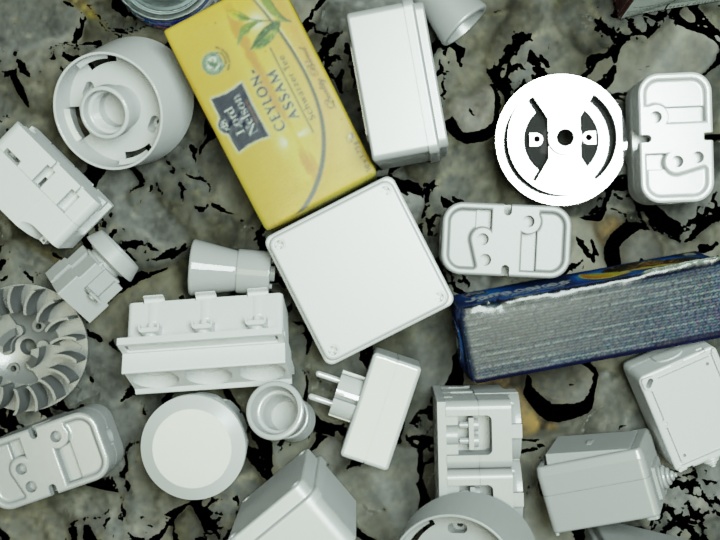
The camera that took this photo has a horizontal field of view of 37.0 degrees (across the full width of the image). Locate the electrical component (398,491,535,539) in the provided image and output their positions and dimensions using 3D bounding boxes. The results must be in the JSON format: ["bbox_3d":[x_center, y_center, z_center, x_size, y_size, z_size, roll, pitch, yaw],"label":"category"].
[{"bbox_3d":[0.071,0.208,0.748,0.099,0.064,0.099,1,92,16],"label":"electrical component"}]

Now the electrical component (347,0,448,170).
[{"bbox_3d":[0.029,-0.133,0.797,0.056,0.109,0.108,-10,91,5],"label":"electrical component"}]

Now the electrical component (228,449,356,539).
[{"bbox_3d":[-0.050,0.188,0.806,0.078,0.113,0.057,-40,93,2],"label":"electrical component"}]

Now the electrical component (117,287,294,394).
[{"bbox_3d":[-0.116,0.054,0.825,0.121,0.078,0.063,-4,62,2],"label":"electrical component"}]

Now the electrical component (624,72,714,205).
[{"bbox_3d":[0.233,-0.098,0.817,0.054,0.059,0.095,-2,91,2],"label":"electrical component"}]

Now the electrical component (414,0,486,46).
[{"bbox_3d":[0.060,-0.211,0.828,0.044,0.044,0.065,-41,86,2],"label":"electrical component"}]

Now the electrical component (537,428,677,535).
[{"bbox_3d":[0.188,0.154,0.811,0.096,0.062,0.061,-16,91,22],"label":"electrical component"}]

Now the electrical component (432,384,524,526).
[{"bbox_3d":[0.089,0.166,0.813,0.062,0.089,0.150,-1,92,2],"label":"electrical component"}]

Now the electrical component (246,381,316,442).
[{"bbox_3d":[-0.057,0.112,0.827,0.044,0.065,0.044,-3,75,10],"label":"electrical component"}]

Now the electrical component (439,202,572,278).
[{"bbox_3d":[0.109,-0.023,0.822,0.095,0.059,0.053,3,92,2],"label":"electrical component"}]

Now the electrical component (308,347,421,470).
[{"bbox_3d":[-0.001,0.101,0.835,0.076,0.047,0.083,18,92,1],"label":"electrical component"}]

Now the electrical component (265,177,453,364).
[{"bbox_3d":[0.000,0.000,0.827,0.109,0.056,0.108,-27,91,2],"label":"electrical component"}]

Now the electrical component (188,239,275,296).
[{"bbox_3d":[-0.099,0.000,0.839,0.065,0.044,0.044,5,92,-3],"label":"electrical component"}]

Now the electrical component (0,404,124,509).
[{"bbox_3d":[-0.237,0.143,0.837,0.095,0.059,0.053,-19,91,2],"label":"electrical component"}]

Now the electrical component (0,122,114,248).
[{"bbox_3d":[-0.247,-0.062,0.836,0.089,0.050,0.055,45,92,0],"label":"electrical component"}]

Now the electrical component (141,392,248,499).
[{"bbox_3d":[-0.126,0.134,0.838,0.080,0.051,0.080,0,92,2],"label":"electrical component"}]

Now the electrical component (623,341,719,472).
[{"bbox_3d":[0.251,0.105,0.824,0.062,0.061,0.096,-24,99,2],"label":"electrical component"}]

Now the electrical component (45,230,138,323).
[{"bbox_3d":[-0.207,0.003,0.835,0.055,0.066,0.048,-44,125,-6],"label":"electrical component"}]

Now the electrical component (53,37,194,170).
[{"bbox_3d":[-0.184,-0.128,0.833,0.099,0.064,0.099,4,108,12],"label":"electrical component"}]

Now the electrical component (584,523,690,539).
[{"bbox_3d":[0.225,0.237,0.802,0.109,0.108,0.056,13,94,1],"label":"electrical component"}]
